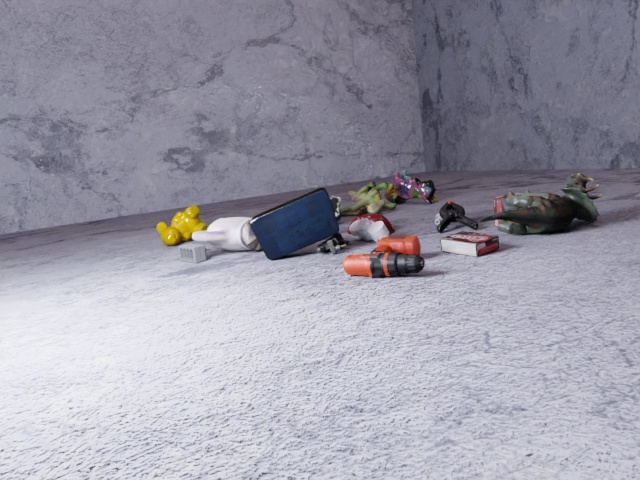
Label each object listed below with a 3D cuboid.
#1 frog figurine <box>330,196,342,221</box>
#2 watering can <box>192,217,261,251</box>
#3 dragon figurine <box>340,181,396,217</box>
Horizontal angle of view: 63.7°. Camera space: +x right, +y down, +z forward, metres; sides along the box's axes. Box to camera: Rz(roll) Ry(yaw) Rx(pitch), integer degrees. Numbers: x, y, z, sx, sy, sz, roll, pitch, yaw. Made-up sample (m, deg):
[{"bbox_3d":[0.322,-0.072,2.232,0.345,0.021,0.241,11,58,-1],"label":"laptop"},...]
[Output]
[{"bbox_3d":[0.006,-0.098,1.948,0.139,0.123,0.157,-27,-6,-32],"label":"frog figurine"},{"bbox_3d":[-0.243,-0.022,1.642,0.224,0.104,0.349,0,4,29],"label":"watering can"},{"bbox_3d":[0.163,-0.162,2.197,0.245,0.121,0.410,-21,15,-30],"label":"dragon figurine"}]
